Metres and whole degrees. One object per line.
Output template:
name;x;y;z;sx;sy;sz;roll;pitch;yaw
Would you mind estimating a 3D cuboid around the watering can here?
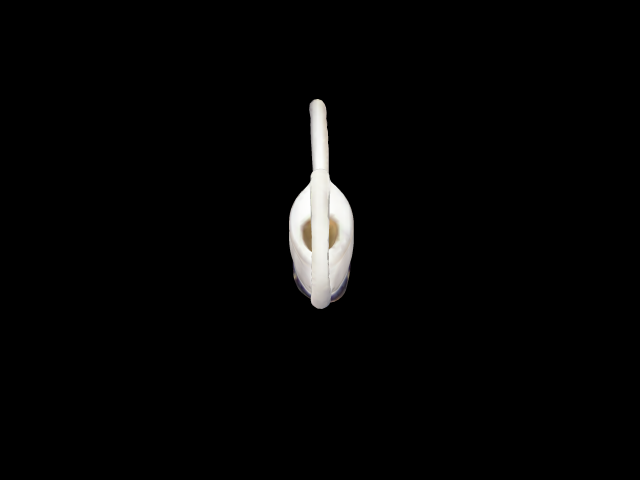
watering can;0.003;-0.043;0.850;0.104;0.355;0.219;0;-31;0
